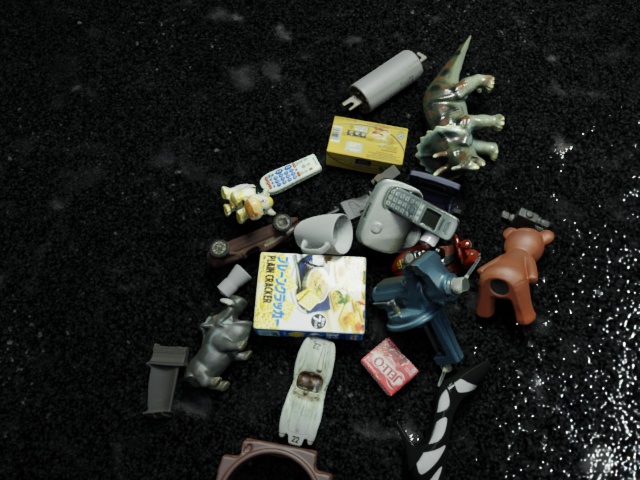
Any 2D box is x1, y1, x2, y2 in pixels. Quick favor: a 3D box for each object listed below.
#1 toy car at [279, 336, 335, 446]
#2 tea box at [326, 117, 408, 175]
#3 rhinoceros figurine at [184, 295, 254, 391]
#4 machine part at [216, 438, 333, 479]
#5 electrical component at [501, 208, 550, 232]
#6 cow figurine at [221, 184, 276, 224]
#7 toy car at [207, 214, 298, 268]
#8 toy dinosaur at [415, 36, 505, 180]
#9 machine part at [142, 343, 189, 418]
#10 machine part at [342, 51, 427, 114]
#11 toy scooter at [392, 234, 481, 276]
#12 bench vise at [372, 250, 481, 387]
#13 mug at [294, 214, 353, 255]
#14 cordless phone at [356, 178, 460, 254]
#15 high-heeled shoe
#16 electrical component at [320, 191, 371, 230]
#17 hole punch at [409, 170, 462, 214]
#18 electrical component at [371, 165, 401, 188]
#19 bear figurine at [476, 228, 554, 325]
[{"bbox_3d":[-0.022,0.283,1.015,0.074,0.056,0.201,14,69,5],"label":"toy car"},{"bbox_3d":[0.105,-0.207,1.203,0.170,0.068,0.098,13,70,4],"label":"tea box"},{"bbox_3d":[-0.191,0.200,1.045,0.112,0.073,0.190,22,72,19],"label":"rhinoceros figurine"},{"bbox_3d":[-0.087,0.459,0.931,0.202,0.087,0.201,10,68,2],"label":"machine part"},{"bbox_3d":[0.435,-0.043,1.142,0.094,0.063,0.021,27,71,11],"label":"electrical component"},{"bbox_3d":[-0.136,-0.078,1.110,0.098,0.168,0.068,-17,111,-26],"label":"cow figurine"},{"bbox_3d":[-0.134,0.007,1.107,0.202,0.089,0.053,-22,70,-10],"label":"toy car"},{"bbox_3d":[0.298,-0.291,1.217,0.192,0.131,0.405,-5,62,-3],"label":"toy dinosaur"},{"bbox_3d":[-0.297,0.270,1.030,0.084,0.039,0.139,8,67,-3],"label":"machine part"},{"bbox_3d":[0.156,-0.371,1.263,0.243,0.079,0.079,-35,73,-14],"label":"machine part"},{"bbox_3d":[0.238,0.035,1.073,0.184,0.135,0.075,-8,70,-2],"label":"toy scooter"},{"bbox_3d":[0.213,0.143,1.016,0.129,0.224,0.240,-34,101,-50],"label":"bench vise"},{"bbox_3d":[-0.002,-0.003,1.090,0.107,0.080,0.109,1,40,35],"label":"mug"},{"bbox_3d":[0.172,-0.025,1.041,0.184,0.088,0.146,33,110,31],"label":"cordless phone"},{"bbox_3d":[0.251,0.340,0.986,0.249,0.086,0.145,-32,79,-10],"label":"high-heeled shoe"},{"bbox_3d":[0.063,-0.053,1.138,0.119,0.074,0.048,-23,70,-13],"label":"electrical component"},{"bbox_3d":[0.234,-0.099,1.126,0.142,0.116,0.092,16,111,12],"label":"hole punch"},{"bbox_3d":[0.143,-0.116,1.155,0.078,0.102,0.045,-32,76,-2],"label":"electrical component"},{"bbox_3d":[0.397,0.061,1.089,0.120,0.131,0.196,5,30,37],"label":"bear figurine"}]
